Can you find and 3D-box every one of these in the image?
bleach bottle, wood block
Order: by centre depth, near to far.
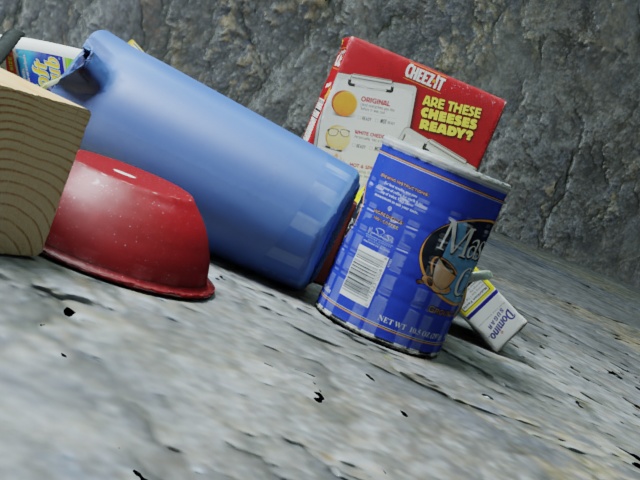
[{"bbox_3d":[-0.244,-0.074,0.614,0.206,0.091,0.090,27,8,31],"label":"wood block"},{"bbox_3d":[-0.340,-0.180,1.224,0.068,0.102,0.250,11,7,30],"label":"bleach bottle"}]

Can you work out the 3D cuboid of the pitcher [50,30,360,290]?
[{"bbox_3d":[-0.097,-0.054,0.857,0.243,0.145,0.149,26,19,4],"label":"pitcher"}]

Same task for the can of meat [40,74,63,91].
[{"bbox_3d":[-0.226,-0.136,1.093,0.102,0.057,0.084,-29,45,-20],"label":"can of meat"}]

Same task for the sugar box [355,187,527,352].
[{"bbox_3d":[0.106,0.018,0.967,0.176,0.048,0.093,43,3,-11],"label":"sugar box"}]

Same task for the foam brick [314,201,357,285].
[{"bbox_3d":[-0.006,-0.008,0.938,0.053,0.078,0.051,22,8,-4],"label":"foam brick"}]

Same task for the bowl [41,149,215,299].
[{"bbox_3d":[-0.134,-0.018,0.690,0.162,0.055,0.162,22,7,-3],"label":"bowl"}]

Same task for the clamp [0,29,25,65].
[{"bbox_3d":[-0.332,-0.156,1.095,0.120,0.039,0.171,48,33,3],"label":"clamp"}]

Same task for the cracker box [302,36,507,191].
[{"bbox_3d":[0.059,-0.068,1.036,0.164,0.214,0.072,21,7,-10],"label":"cracker box"}]

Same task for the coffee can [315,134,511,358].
[{"bbox_3d":[0.070,0.004,0.807,0.103,0.140,0.103,22,7,-3],"label":"coffee can"}]
